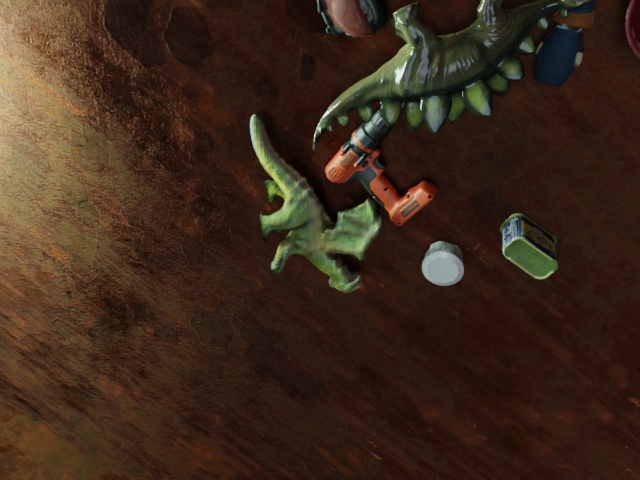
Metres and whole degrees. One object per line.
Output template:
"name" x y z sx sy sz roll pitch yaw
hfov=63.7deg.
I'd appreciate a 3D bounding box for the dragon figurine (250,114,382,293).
"dragon figurine" 0.003 -0.051 1.010 0.242 0.401 0.125 1 33 16
